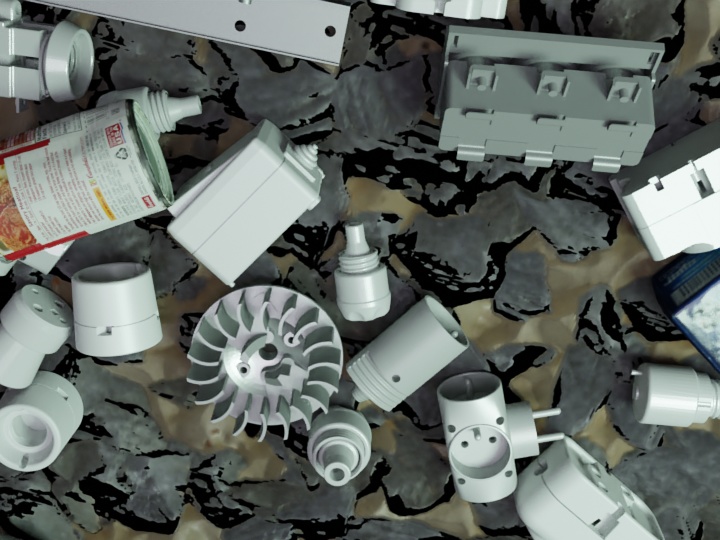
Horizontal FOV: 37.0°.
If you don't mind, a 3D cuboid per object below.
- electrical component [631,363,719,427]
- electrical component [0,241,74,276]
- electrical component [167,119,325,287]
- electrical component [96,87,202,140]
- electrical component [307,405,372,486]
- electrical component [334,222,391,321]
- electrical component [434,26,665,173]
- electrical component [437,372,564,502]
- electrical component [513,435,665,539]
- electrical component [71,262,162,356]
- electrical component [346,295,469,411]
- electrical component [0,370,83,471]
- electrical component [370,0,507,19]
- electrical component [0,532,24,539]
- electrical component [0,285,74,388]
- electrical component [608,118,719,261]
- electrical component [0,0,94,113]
[{"bbox_3d":[0.217,0.084,0.713,0.078,0.040,0.040,5,110,-1],"label":"electrical component"},{"bbox_3d":[-0.227,-0.023,0.679,0.077,0.044,0.079,38,97,-12],"label":"electrical component"},{"bbox_3d":[-0.067,-0.049,0.660,0.061,0.061,0.096,43,105,-13],"label":"electrical component"},{"bbox_3d":[-0.128,-0.096,0.659,0.061,0.035,0.035,-10,109,2],"label":"electrical component"},{"bbox_3d":[-0.014,0.121,0.720,0.043,0.062,0.043,0,110,1],"label":"electrical component"},{"bbox_3d":[0.000,0.000,0.691,0.035,0.035,0.061,-7,107,4],"label":"electrical component"},{"bbox_3d":[0.108,-0.099,0.631,0.121,0.063,0.078,5,151,-1],"label":"electrical component"},{"bbox_3d":[0.097,0.109,0.723,0.079,0.044,0.077,-10,109,4],"label":"electrical component"},{"bbox_3d":[0.153,0.169,0.738,0.095,0.053,0.059,41,106,-12],"label":"electrical component"},{"bbox_3d":[-0.158,0.024,0.693,0.055,0.055,0.047,-3,106,2],"label":"electrical component"},{"bbox_3d":[0.027,0.059,0.707,0.081,0.043,0.043,-41,104,14],"label":"electrical component"},{"bbox_3d":[-0.220,0.103,0.725,0.055,0.047,0.055,0,110,1],"label":"electrical component"},{"bbox_3d":[0.048,-0.178,0.614,0.078,0.058,0.057,7,113,-1],"label":"electrical component"},{"bbox_3d":[-0.259,0.234,0.745,0.060,0.108,0.108,24,109,-1],"label":"electrical component"},{"bbox_3d":[-0.220,0.043,0.705,0.045,0.045,0.055,38,105,-12],"label":"electrical component"},{"bbox_3d":[0.209,-0.048,0.660,0.089,0.050,0.055,-28,107,11],"label":"electrical component"},{"bbox_3d":[-0.193,-0.126,0.644,0.055,0.048,0.066,9,110,6],"label":"electrical component"}]
